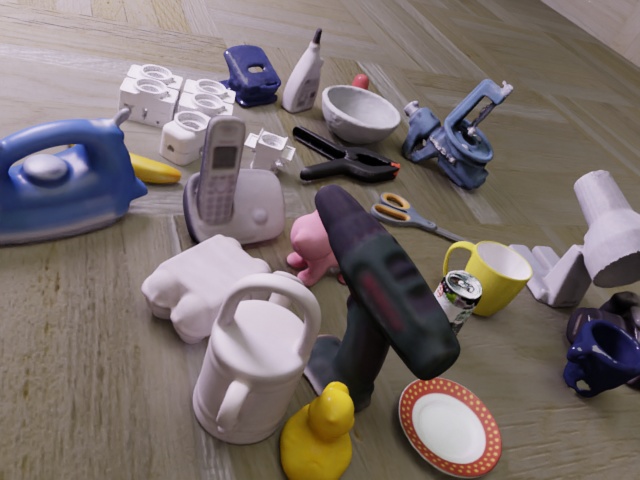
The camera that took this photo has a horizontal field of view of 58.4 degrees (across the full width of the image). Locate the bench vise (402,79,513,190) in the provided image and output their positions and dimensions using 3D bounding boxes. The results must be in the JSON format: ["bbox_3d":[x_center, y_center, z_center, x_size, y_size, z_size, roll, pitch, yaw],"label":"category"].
[{"bbox_3d":[0.263,-0.226,1.114,0.207,0.220,0.121,24,37,3],"label":"bench vise"}]

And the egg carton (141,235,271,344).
[{"bbox_3d":[-0.130,0.057,0.691,0.107,0.069,0.151,36,39,17],"label":"egg carton"}]

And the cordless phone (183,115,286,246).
[{"bbox_3d":[-0.106,-0.082,0.780,0.148,0.185,0.094,-10,47,-35],"label":"cordless phone"}]

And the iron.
[{"bbox_3d":[-0.342,-0.084,0.700,0.118,0.141,0.259,41,41,24],"label":"iron"}]

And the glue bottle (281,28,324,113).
[{"bbox_3d":[-0.024,-0.342,1.152,0.037,0.173,0.078,40,40,23],"label":"glue bottle"}]

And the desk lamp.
[{"bbox_3d":[0.421,0.012,0.904,0.118,0.213,0.203,4,41,-23],"label":"desk lamp"}]

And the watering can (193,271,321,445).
[{"bbox_3d":[-0.060,0.101,0.568,0.101,0.194,0.172,9,39,-17],"label":"watering can"}]

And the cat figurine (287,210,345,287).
[{"bbox_3d":[0.007,0.003,0.787,0.128,0.118,0.067,-4,44,-30],"label":"cat figurine"}]

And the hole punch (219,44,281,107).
[{"bbox_3d":[-0.135,-0.331,1.151,0.101,0.091,0.109,40,40,23],"label":"hole punch"}]

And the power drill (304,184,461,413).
[{"bbox_3d":[0.042,0.081,0.632,0.076,0.208,0.229,-16,51,-39],"label":"power drill"}]

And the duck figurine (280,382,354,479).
[{"bbox_3d":[0.005,0.192,0.579,0.077,0.086,0.104,23,37,1],"label":"duck figurine"}]

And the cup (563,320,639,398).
[{"bbox_3d":[0.367,0.171,0.779,0.118,0.095,0.091,2,41,-25],"label":"cup"}]

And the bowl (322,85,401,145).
[{"bbox_3d":[0.074,-0.242,1.160,0.167,0.075,0.167,14,38,-11],"label":"bowl"}]

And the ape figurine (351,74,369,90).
[{"bbox_3d":[0.082,-0.315,1.239,0.077,0.092,0.076,29,37,9],"label":"ape figurine"}]

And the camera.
[{"bbox_3d":[0.451,0.132,0.865,0.137,0.101,0.143,19,37,-4],"label":"camera"}]
